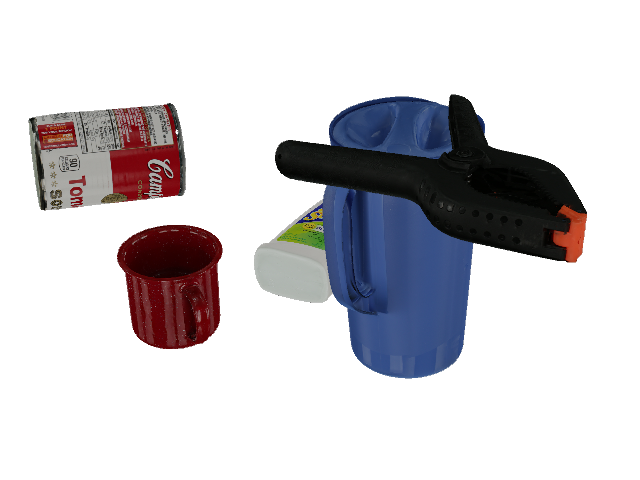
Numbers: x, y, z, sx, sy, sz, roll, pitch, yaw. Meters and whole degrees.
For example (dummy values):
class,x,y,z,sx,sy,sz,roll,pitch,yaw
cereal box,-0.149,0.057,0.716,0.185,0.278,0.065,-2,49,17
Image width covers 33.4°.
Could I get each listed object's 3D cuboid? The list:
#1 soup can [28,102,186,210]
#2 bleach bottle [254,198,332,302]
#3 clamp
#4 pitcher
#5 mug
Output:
class,x,y,z,sx,sy,sz,roll,pitch,yaw
soup can,-0.153,-0.060,0.763,0.102,0.068,0.069,-7,2,-16
bleach bottle,0.021,-0.019,1.332,0.103,0.068,0.250,13,36,23
clamp,0.079,-0.038,0.680,0.164,0.036,0.210,-16,32,-23
pitcher,0.071,0.005,0.960,0.149,0.243,0.145,-6,30,-5
mug,-0.126,0.049,0.955,0.093,0.081,0.117,-18,36,-26
